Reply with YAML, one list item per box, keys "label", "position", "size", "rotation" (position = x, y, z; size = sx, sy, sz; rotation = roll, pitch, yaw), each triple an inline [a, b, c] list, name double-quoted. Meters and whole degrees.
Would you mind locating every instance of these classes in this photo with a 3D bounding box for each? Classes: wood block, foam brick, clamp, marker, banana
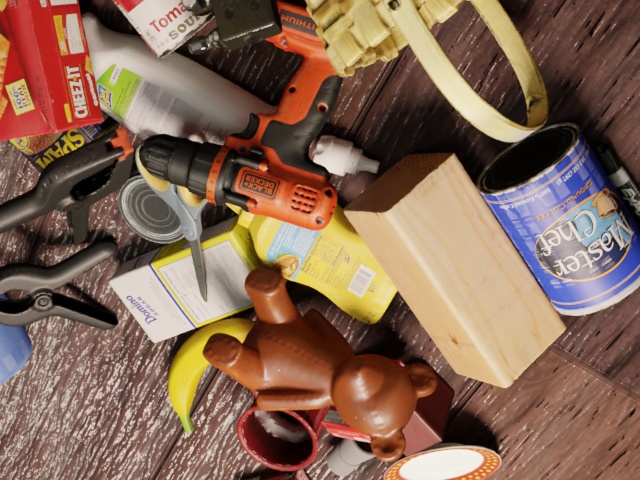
- label: "wood block"
  position: [0.126, 0.027, 0.996]
  size: [0.206, 0.090, 0.091]
  rotation: [55, 162, -18]
- label: "foam brick"
  position: [0.101, 0.179, 1.129]
  size: [0.053, 0.078, 0.051]
  rotation: [-35, 107, 33]
- label: "clamp"
  position: [-0.299, 0.049, 1.172]
  size: [0.171, 0.039, 0.120]
  rotation: [0, 118, -25]
- label: "clamp"
  position: [-0.250, -0.046, 1.078]
  size: [0.210, 0.164, 0.036]
  rotation: [-33, 73, 27]
- label: "marker"
  position: [0.281, -0.038, 0.964]
  size: [0.020, 0.020, 0.121]
  rotation: [-28, 109, 31]
- label: "banana"
  position: [-0.127, 0.137, 1.203]
  size: [0.069, 0.037, 0.198]
  rotation: [39, 128, 5]

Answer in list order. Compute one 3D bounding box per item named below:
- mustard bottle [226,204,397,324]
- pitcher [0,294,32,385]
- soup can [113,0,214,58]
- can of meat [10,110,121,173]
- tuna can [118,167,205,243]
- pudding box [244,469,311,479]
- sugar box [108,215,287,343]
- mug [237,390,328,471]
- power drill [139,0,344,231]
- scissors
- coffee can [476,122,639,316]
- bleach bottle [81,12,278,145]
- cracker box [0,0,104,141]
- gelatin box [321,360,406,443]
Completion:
- label: "mustard bottle"
  position: [-0.007, 0.001, 1.064]
  size: [0.191, 0.058, 0.096]
  rotation: [28, 120, 0]
- label: "pitcher"
  position: [-0.440, 0.058, 1.213]
  size: [0.149, 0.144, 0.243]
  rotation: [20, 141, 54]
- label: "soup can"
  position: [-0.151, -0.224, 0.965]
  size: [0.069, 0.068, 0.102]
  rotation: [-29, 108, 31]
- label: "can of meat"
  position: [-0.266, -0.117, 1.083]
  size: [0.102, 0.057, 0.084]
  rotation: [-33, 104, 33]
- label: "tuna can"
  position: [-0.165, -0.040, 1.109]
  size: [0.086, 0.033, 0.086]
  rotation: [9, 125, 13]
- label: "pudding box"
  position: [-0.038, 0.333, 1.300]
  size: [0.090, 0.039, 0.113]
  rotation: [-20, 110, 29]
- label: "sugar box"
  position: [-0.132, 0.043, 1.145]
  size: [0.177, 0.048, 0.093]
  rotation: [-19, 114, 32]
- label: "mug"
  position: [-0.042, 0.185, 1.180]
  size: [0.093, 0.081, 0.117]
  rotation: [-22, 112, 29]
- label: "power drill"
  position: [-0.053, -0.117, 0.949]
  size: [0.184, 0.057, 0.187]
  rotation: [19, 90, 6]
- label: "scissors"
  position: [-0.143, -0.024, 1.060]
  size: [0.096, 0.016, 0.202]
  rotation: [27, 136, 13]
- label: "coffee can"
  position: [0.218, -0.018, 0.947]
  size: [0.103, 0.102, 0.140]
  rotation: [-25, 110, 30]
- label: "bleach bottle"
  position: [-0.160, -0.147, 1.023]
  size: [0.251, 0.068, 0.103]
  rotation: [34, 126, -1]
- label: "cracker box"
  position: [-0.316, -0.175, 1.006]
  size: [0.214, 0.072, 0.164]
  rotation: [-3, 103, 33]
- label: "gelatin box"
  position: [0.050, 0.167, 1.117]
  size: [0.030, 0.089, 0.073]
  rotation: [42, 156, -26]
